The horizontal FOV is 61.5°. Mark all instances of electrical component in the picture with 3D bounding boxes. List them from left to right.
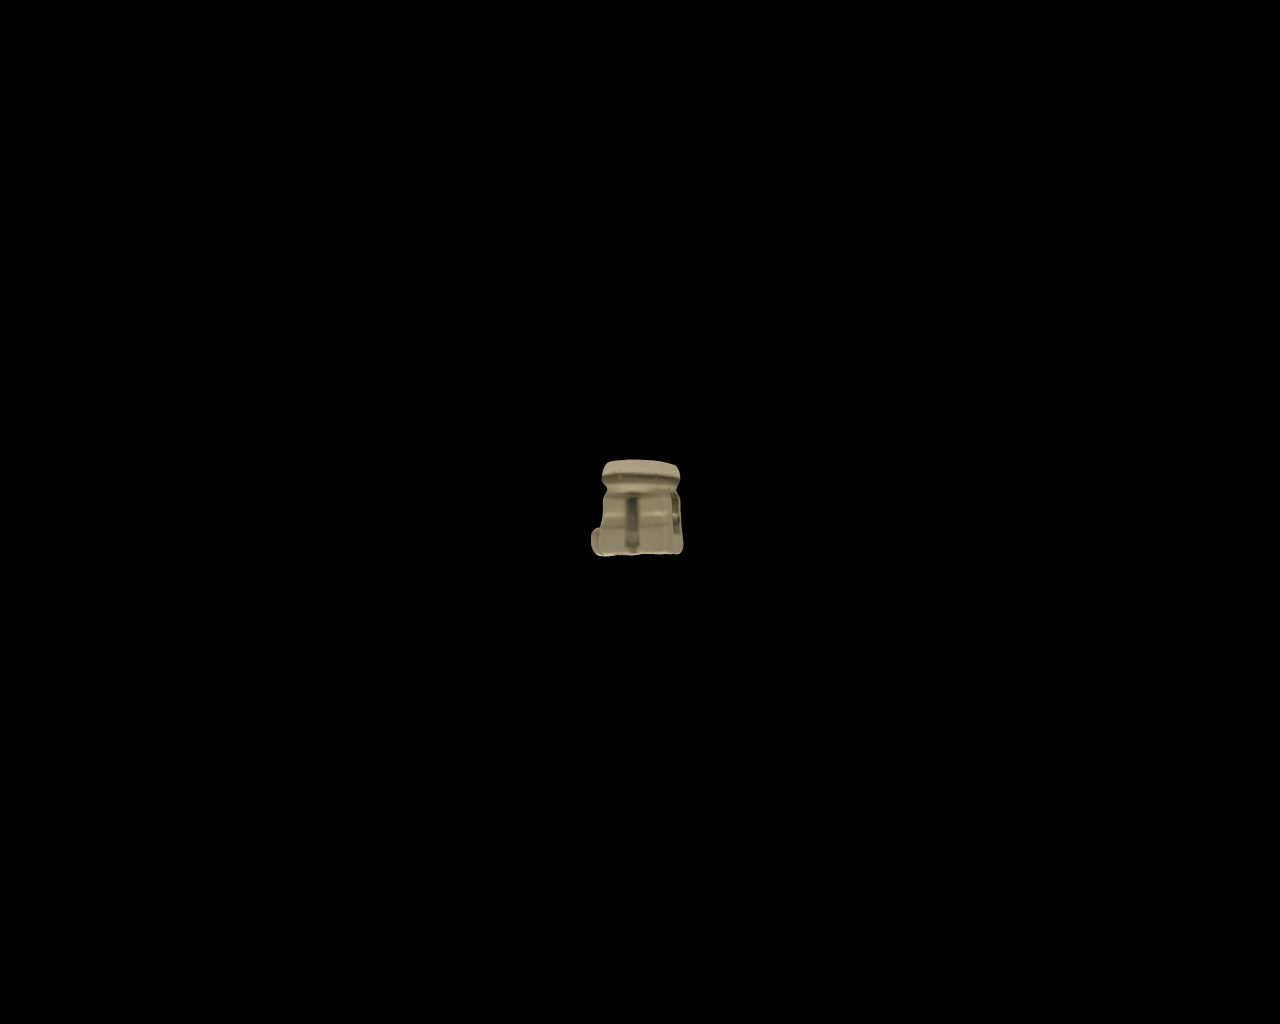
[{"bbox_3d":[0.001,-0.003,0.650,0.066,0.055,0.048,-1,-4,15],"label":"electrical component"}]
